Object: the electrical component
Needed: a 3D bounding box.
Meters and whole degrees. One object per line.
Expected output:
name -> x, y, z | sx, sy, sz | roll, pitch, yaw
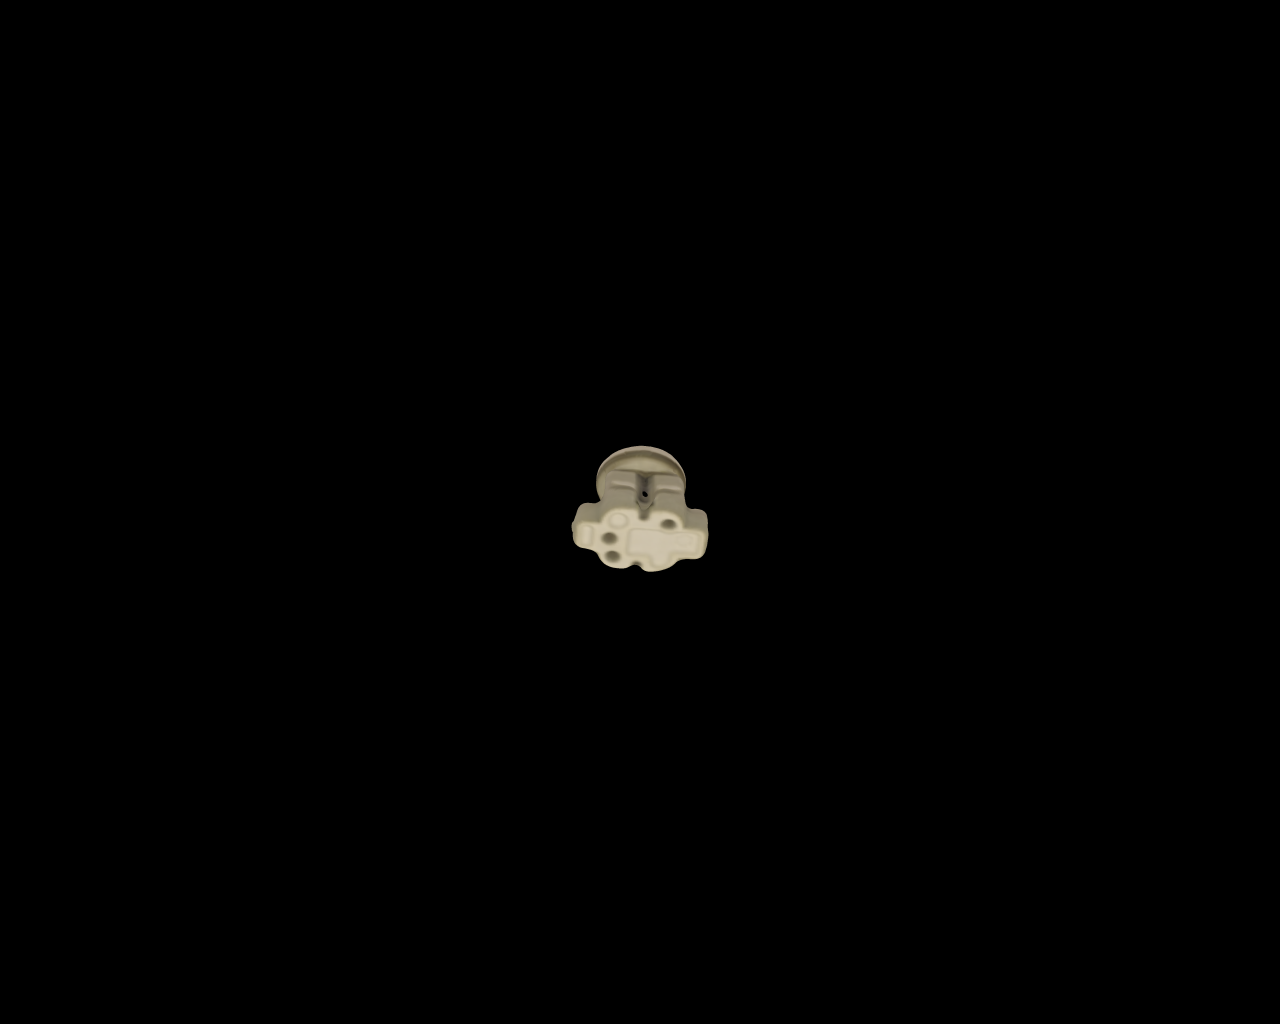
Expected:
electrical component -> 0.001, -0.003, 0.650 | 0.078, 0.057, 0.057 | 4, 44, -4
